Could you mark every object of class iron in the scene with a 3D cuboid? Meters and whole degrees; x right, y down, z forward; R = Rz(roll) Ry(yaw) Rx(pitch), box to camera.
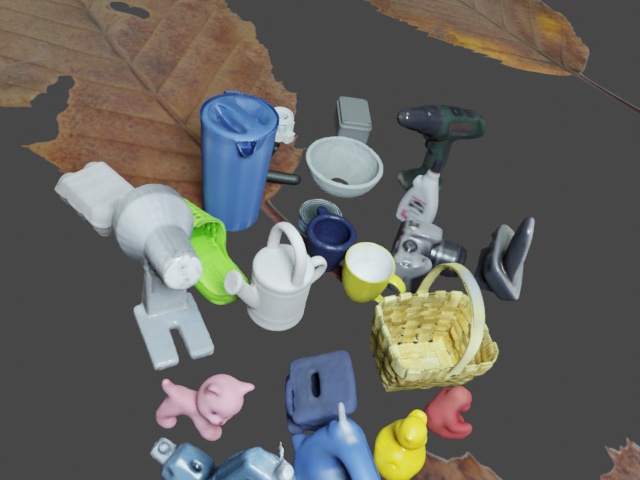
[{"bbox_3d":[0.053,0.340,0.725,0.119,0.141,0.257,-9,51,-22],"label":"iron"}]

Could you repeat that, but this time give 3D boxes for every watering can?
[{"bbox_3d":[-0.066,0.057,0.920,0.100,0.194,0.173,36,49,19],"label":"watering can"}]

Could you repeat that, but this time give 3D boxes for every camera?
[{"bbox_3d":[0.206,0.029,1.083,0.137,0.101,0.143,17,46,1],"label":"camera"}]

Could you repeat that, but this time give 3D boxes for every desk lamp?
[{"bbox_3d":[-0.230,0.051,0.868,0.118,0.213,0.202,-15,53,-26],"label":"desk lamp"}]

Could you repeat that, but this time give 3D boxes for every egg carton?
[{"bbox_3d":[-0.399,-0.077,1.042,0.150,0.069,0.107,37,49,19],"label":"egg carton"}]

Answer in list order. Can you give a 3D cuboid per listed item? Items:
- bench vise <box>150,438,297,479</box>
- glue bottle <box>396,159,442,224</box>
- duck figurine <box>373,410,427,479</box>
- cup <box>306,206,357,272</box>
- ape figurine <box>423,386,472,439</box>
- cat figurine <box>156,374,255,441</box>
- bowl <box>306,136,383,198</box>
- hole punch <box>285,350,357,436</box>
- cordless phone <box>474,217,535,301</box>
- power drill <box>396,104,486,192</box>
[{"bbox_3d":[-0.110,0.294,0.670,0.207,0.220,0.121,13,46,-3],"label":"bench vise"},{"bbox_3d":[0.209,-0.095,1.148,0.078,0.173,0.037,30,48,14],"label":"glue bottle"},{"bbox_3d":[0.124,0.292,0.827,0.077,0.086,0.105,30,48,13],"label":"duck figurine"},{"bbox_3d":[0.010,0.004,1.058,0.092,0.095,0.117,-6,50,-20],"label":"cup"},{"bbox_3d":[0.203,0.257,0.876,0.076,0.092,0.078,8,46,-7],"label":"ape figurine"},{"bbox_3d":[-0.160,0.220,0.796,0.128,0.118,0.067,14,46,-1],"label":"cat figurine"},{"bbox_3d":[0.046,-0.142,1.218,0.167,0.075,0.167,8,47,-8],"label":"bowl"},{"bbox_3d":[-0.001,0.226,0.851,0.101,0.091,0.108,3,47,-12],"label":"hole punch"},{"bbox_3d":[0.371,0.011,1.085,0.094,0.185,0.148,20,46,4],"label":"cordless phone"},{"bbox_3d":[0.240,-0.201,1.231,0.230,0.208,0.075,-13,52,-25],"label":"power drill"}]
